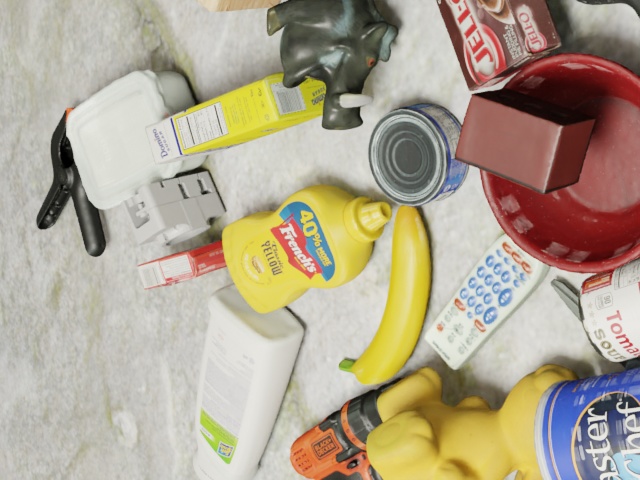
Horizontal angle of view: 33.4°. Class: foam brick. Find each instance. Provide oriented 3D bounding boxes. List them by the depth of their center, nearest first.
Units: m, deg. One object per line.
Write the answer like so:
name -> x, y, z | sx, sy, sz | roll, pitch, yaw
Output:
foam brick -> 0.146, -0.072, 0.760 | 0.078, 0.052, 0.051 | 26, 118, 34

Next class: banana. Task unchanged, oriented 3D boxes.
banana -> 0.064, 0.064, 0.960 | 0.070, 0.037, 0.198 | 38, 125, 27

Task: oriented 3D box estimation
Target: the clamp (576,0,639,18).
clamp -> 0.227, -0.207, 0.734 | 0.210, 0.036, 0.165 | 41, 126, 30

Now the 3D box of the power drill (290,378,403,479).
power drill -> 0.067, 0.235, 0.995 | 0.185, 0.057, 0.188 | -40, 72, 44

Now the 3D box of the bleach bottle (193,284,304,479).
bleach bottle -> -0.092, 0.173, 1.118 | 0.103, 0.067, 0.251 | 38, 127, 30

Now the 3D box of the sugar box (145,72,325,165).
sugar box -> -0.073, -0.114, 0.997 | 0.177, 0.093, 0.048 | -17, 90, 45

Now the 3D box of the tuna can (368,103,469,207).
tuna can -> 0.083, -0.072, 0.907 | 0.086, 0.033, 0.086 | 14, 111, 39

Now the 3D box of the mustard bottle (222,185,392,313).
mustard bottle -> -0.007, 0.001, 0.993 | 0.192, 0.058, 0.096 | -23, 89, 43

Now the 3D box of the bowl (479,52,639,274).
bowl -> 0.200, -0.059, 0.789 | 0.162, 0.055, 0.162 | 14, 111, 40

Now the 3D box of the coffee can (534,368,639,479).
coffee can -> 0.239, 0.140, 0.755 | 0.141, 0.102, 0.103 | -20, 89, 42

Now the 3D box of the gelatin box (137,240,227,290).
gelatin box -> -0.132, 0.024, 1.104 | 0.089, 0.073, 0.030 | -14, 93, 43

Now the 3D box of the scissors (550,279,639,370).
scissors -> 0.261, 0.097, 0.806 | 0.096, 0.016, 0.202 | -39, 76, 40

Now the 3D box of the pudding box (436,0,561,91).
pudding box -> 0.129, -0.180, 0.811 | 0.090, 0.039, 0.113 | -26, 81, 67

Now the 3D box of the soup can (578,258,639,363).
soup can -> 0.245, 0.043, 0.762 | 0.102, 0.068, 0.068 | -24, 85, 38

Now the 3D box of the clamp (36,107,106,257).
clamp -> -0.293, -0.072, 1.247 | 0.120, 0.039, 0.171 | 10, 103, 35

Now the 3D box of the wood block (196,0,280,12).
wood block -> -0.060, -0.313, 0.928 | 0.090, 0.090, 0.206 | 42, 127, 25
